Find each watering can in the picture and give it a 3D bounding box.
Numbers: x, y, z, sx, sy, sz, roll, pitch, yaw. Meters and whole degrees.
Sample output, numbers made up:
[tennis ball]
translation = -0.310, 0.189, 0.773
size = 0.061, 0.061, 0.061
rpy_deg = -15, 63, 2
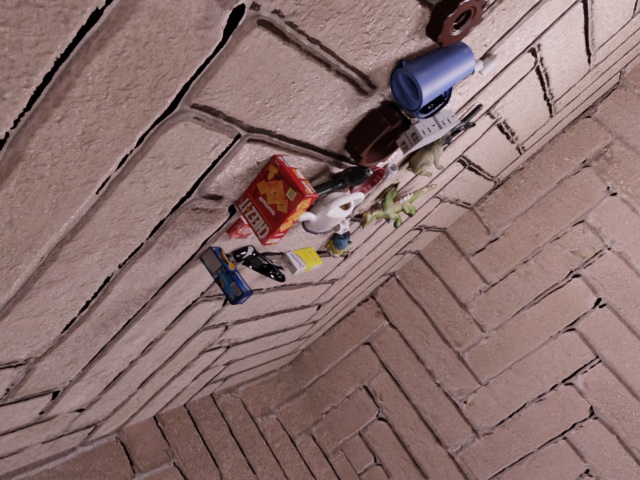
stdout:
[watering can]
translation = 0.006, -0.091, 1.811
size = 0.351, 0.105, 0.221
rpy_deg = -21, 170, -38

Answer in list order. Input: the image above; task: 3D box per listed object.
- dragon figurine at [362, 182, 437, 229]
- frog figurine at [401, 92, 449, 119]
[dragon figurine]
translation = 0.349, -0.178, 2.316
size = 0.410, 0.124, 0.239
rpy_deg = -39, 154, -1
[frog figurine]
translation = 0.317, -0.446, 1.630
size = 0.137, 0.122, 0.161
rpy_deg = -46, -164, 5
